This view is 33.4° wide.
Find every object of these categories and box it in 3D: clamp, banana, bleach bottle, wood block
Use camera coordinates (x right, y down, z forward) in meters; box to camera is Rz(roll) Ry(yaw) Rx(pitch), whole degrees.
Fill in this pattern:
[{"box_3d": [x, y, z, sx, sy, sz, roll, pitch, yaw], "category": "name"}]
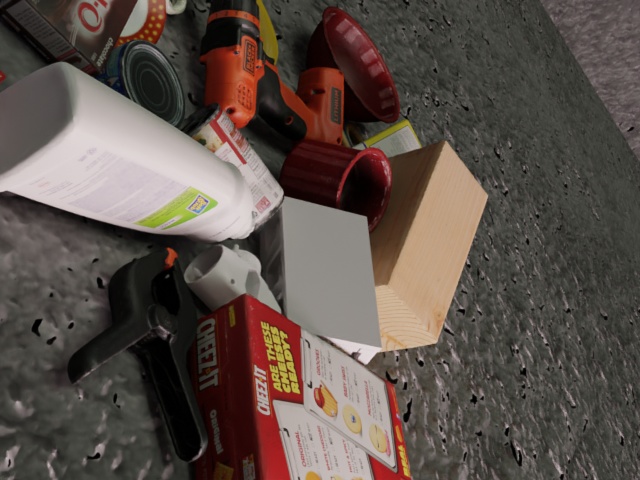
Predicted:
[{"box_3d": [-0.128, 0.065, 0.761, 0.120, 0.039, 0.171, 45, 23, -41], "category": "clamp"}, {"box_3d": [-0.088, -0.256, 1.156, 0.069, 0.037, 0.198, -3, 67, -63], "category": "banana"}, {"box_3d": [-0.134, -0.044, 0.799, 0.250, 0.103, 0.068, 29, 40, -56], "category": "bleach bottle"}, {"box_3d": [0.091, 0.006, 1.106, 0.090, 0.090, 0.206, 48, 47, -28], "category": "wood block"}]

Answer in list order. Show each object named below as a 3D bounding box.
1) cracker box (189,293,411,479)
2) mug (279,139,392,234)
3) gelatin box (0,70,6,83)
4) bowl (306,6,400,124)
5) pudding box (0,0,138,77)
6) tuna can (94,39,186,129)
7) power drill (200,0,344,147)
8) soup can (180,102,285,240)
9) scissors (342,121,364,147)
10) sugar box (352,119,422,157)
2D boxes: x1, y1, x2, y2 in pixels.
[{"box_3d": [-0.011, 0.162, 0.850, 0.213, 0.072, 0.164, 35, 35, -43], "category": "cracker box"}, {"box_3d": [0.020, -0.058, 1.071, 0.117, 0.082, 0.093, -29, 126, -46], "category": "mug"}, {"box_3d": [-0.260, -0.122, 0.706, 0.089, 0.030, 0.073, 53, 27, -21], "category": "gelatin box"}, {"box_3d": [0.032, -0.203, 1.310, 0.162, 0.055, 0.162, 43, 31, -35], "category": "bowl"}, {"box_3d": [-0.199, -0.195, 0.858, 0.090, 0.039, 0.113, 44, 46, -33], "category": "pudding box"}, {"box_3d": [-0.151, -0.124, 0.895, 0.086, 0.034, 0.086, 38, 43, -48], "category": "tuna can"}, {"box_3d": [-0.048, -0.176, 1.092, 0.187, 0.057, 0.184, 26, 62, -49], "category": "power drill"}, {"box_3d": [-0.086, -0.059, 0.930, 0.102, 0.069, 0.068, 53, 27, -20], "category": "soup can"}, {"box_3d": [0.059, -0.063, 1.270, 0.202, 0.016, 0.096, 60, 26, -4], "category": "scissors"}, {"box_3d": [0.067, -0.071, 1.223, 0.175, 0.048, 0.093, -31, 95, -51], "category": "sugar box"}]
